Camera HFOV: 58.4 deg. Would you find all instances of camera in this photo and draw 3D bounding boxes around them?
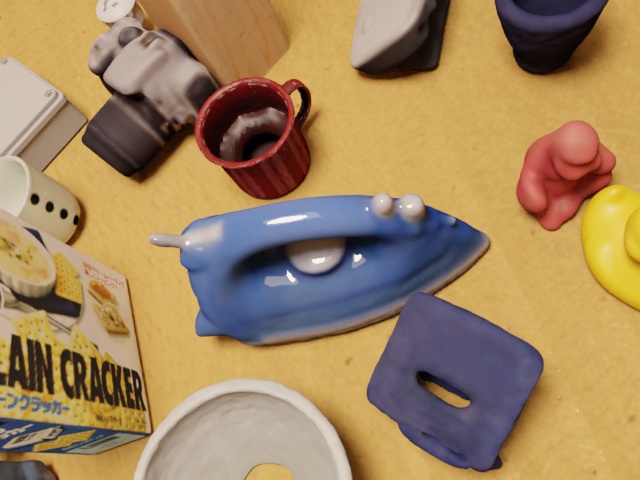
[{"bbox_3d":[-0.190,-0.145,0.584,0.142,0.101,0.137,35,81,24],"label":"camera"}]

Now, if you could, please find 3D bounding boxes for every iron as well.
[{"bbox_3d":[0.004,0.002,0.452,0.258,0.142,0.118,-12,66,10],"label":"iron"}]

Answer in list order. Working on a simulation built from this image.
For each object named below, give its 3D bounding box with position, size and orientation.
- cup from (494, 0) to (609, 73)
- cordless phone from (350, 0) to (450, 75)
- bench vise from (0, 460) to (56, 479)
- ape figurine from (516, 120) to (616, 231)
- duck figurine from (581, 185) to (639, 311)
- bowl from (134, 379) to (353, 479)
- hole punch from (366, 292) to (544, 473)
[{"bbox_3d":[0.192,-0.203,0.509,0.091,0.095,0.117,-33,64,0],"label":"cup"},{"bbox_3d":[0.064,-0.253,0.513,0.094,0.185,0.147,3,70,16],"label":"cordless phone"},{"bbox_3d":[-0.268,0.236,0.387,0.207,0.220,0.121,40,83,25],"label":"bench vise"},{"bbox_3d":[0.195,-0.060,0.453,0.077,0.092,0.076,-8,67,12],"label":"ape figurine"},{"bbox_3d":[0.242,-0.003,0.422,0.077,0.086,0.104,-25,65,4],"label":"duck figurine"},{"bbox_3d":[-0.049,0.192,0.427,0.167,0.075,0.167,-5,68,13],"label":"bowl"},{"bbox_3d":[0.096,0.105,0.414,0.108,0.091,0.101,27,78,23],"label":"hole punch"}]
